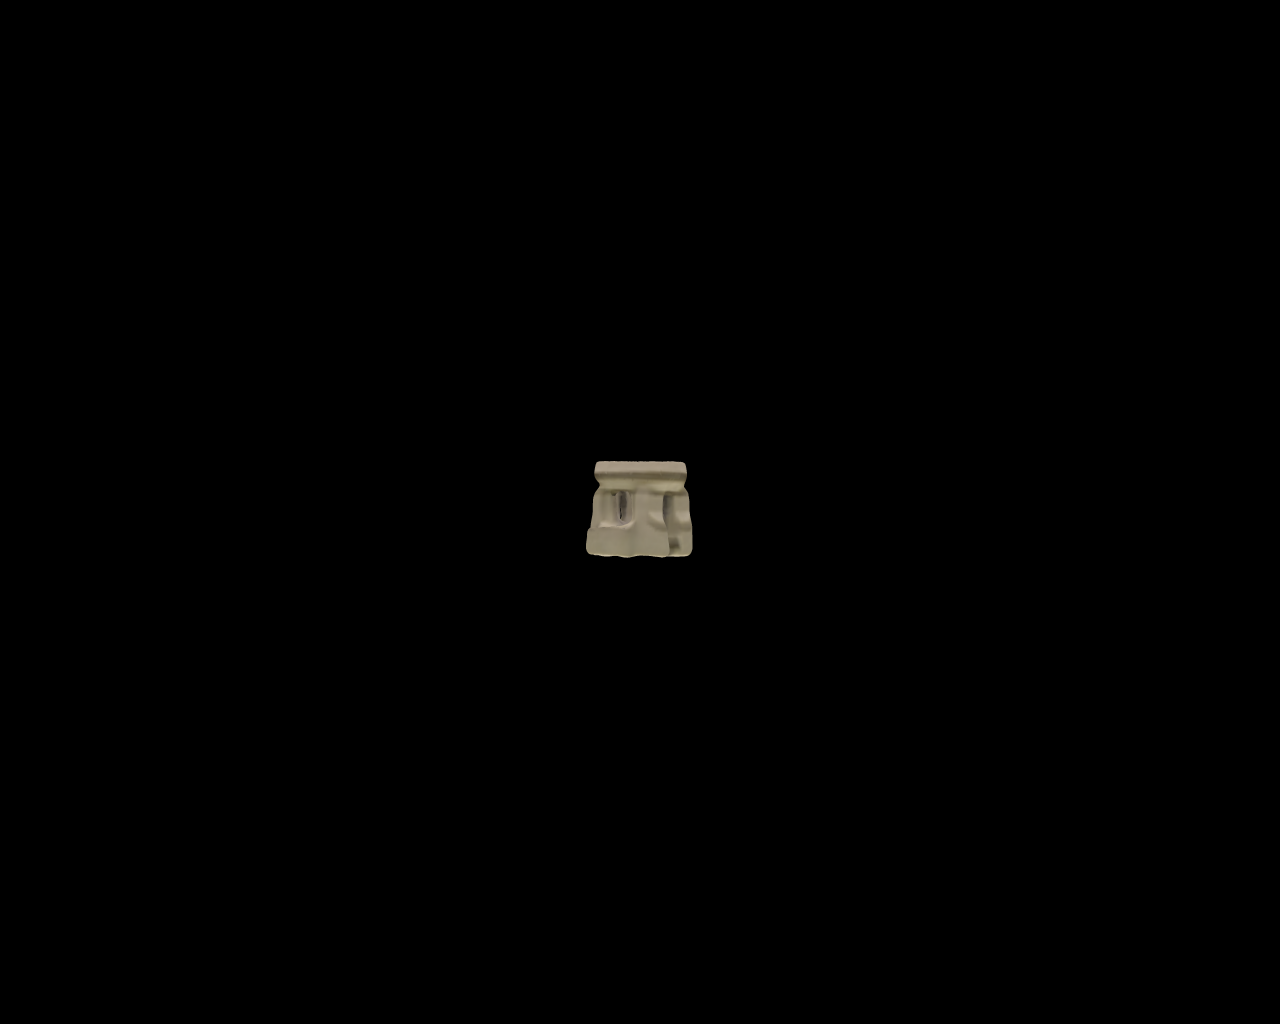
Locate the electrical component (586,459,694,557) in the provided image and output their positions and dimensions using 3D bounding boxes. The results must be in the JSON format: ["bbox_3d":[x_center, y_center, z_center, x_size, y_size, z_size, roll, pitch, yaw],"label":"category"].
[{"bbox_3d":[0.001,-0.003,0.650,0.058,0.057,0.078,0,0,39],"label":"electrical component"}]
